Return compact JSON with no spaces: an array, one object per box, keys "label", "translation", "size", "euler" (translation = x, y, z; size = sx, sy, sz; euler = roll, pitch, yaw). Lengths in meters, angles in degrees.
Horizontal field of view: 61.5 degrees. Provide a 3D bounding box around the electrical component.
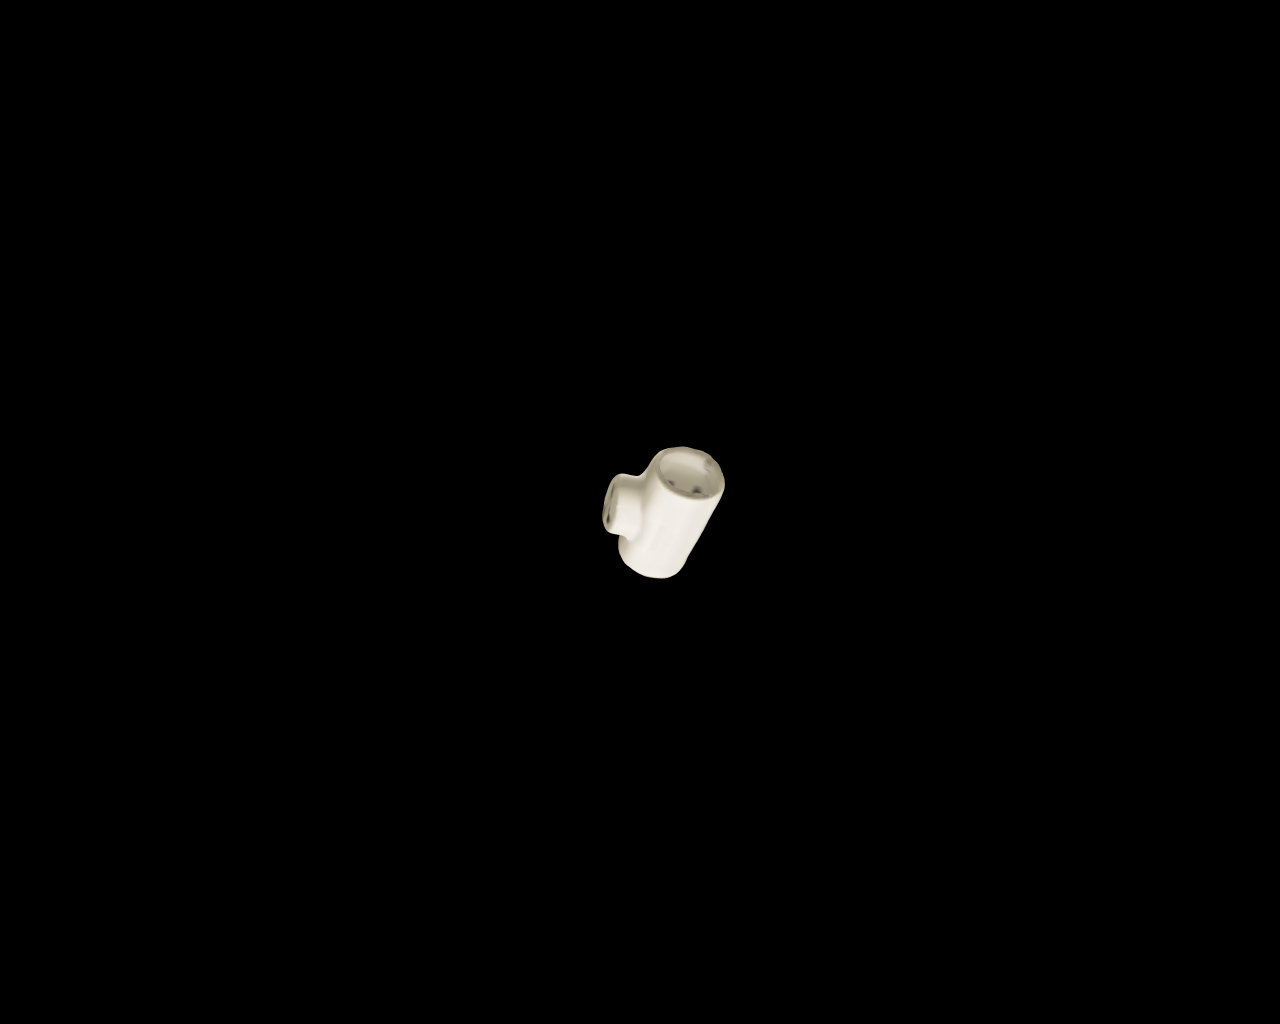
[{"label":"electrical component","translation":[0.001,-0.003,0.650],"size":[0.079,0.043,0.077],"euler":[11,-43,-12]}]
